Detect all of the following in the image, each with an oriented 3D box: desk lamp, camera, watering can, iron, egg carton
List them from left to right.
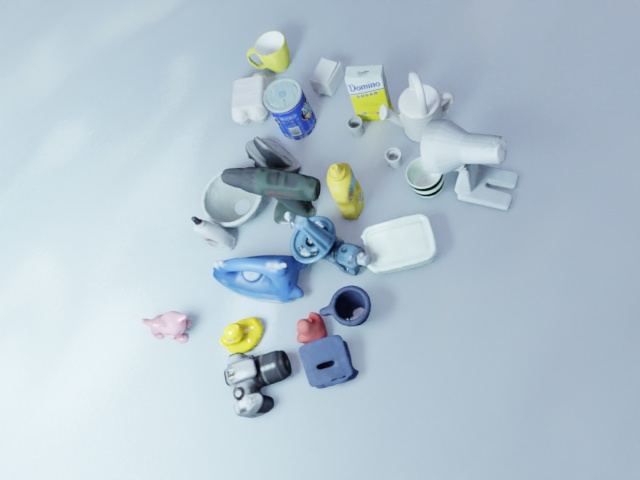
[{"bbox_3d":[-0.165,0.074,1.362,0.257,0.142,0.118,2,70,17],"label":"iron"},{"bbox_3d":[-0.190,-0.393,1.594,0.107,0.069,0.150,-6,68,14],"label":"egg carton"},{"bbox_3d":[-0.135,0.310,1.283,0.136,0.101,0.143,-20,65,8],"label":"camera"},{"bbox_3d":[0.232,-0.321,1.374,0.173,0.194,0.100,-35,64,0],"label":"watering can"},{"bbox_3d":[0.336,-0.175,1.276,0.202,0.214,0.118,15,74,21],"label":"desk lamp"}]

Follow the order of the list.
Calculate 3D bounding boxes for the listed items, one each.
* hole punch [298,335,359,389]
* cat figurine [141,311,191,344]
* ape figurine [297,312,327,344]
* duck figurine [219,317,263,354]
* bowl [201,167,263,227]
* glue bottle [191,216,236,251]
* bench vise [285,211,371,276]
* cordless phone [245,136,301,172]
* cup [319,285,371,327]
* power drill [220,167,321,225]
[{"bbox_3d":[0.018,0.270,1.260,0.108,0.091,0.101,-19,65,8],"label":"hole punch"},{"bbox_3d":[-0.369,0.204,1.383,0.127,0.118,0.067,4,70,18],"label":"cat figurine"},{"bbox_3d":[-0.026,0.202,1.299,0.078,0.092,0.076,-42,64,-3],"label":"ape figurine"},{"bbox_3d":[-0.189,0.218,1.343,0.104,0.086,0.077,-37,64,0],"label":"duck figurine"},{"bbox_3d":[-0.216,-0.100,1.483,0.167,0.075,0.167,-6,68,14],"label":"bowl"},{"bbox_3d":[-0.275,-0.022,1.414,0.078,0.173,0.037,8,71,19],"label":"glue bottle"},{"bbox_3d":[0.014,-0.007,1.299,0.207,0.220,0.121,2,70,17],"label":"bench vise"},{"bbox_3d":[-0.137,-0.229,1.449,0.094,0.185,0.147,-47,64,-5],"label":"cordless phone"},{"bbox_3d":[0.064,0.161,1.288,0.117,0.095,0.091,-14,66,10],"label":"cup"},{"bbox_3d":[-0.100,-0.109,1.378,0.229,0.209,0.075,3,70,17],"label":"power drill"}]
